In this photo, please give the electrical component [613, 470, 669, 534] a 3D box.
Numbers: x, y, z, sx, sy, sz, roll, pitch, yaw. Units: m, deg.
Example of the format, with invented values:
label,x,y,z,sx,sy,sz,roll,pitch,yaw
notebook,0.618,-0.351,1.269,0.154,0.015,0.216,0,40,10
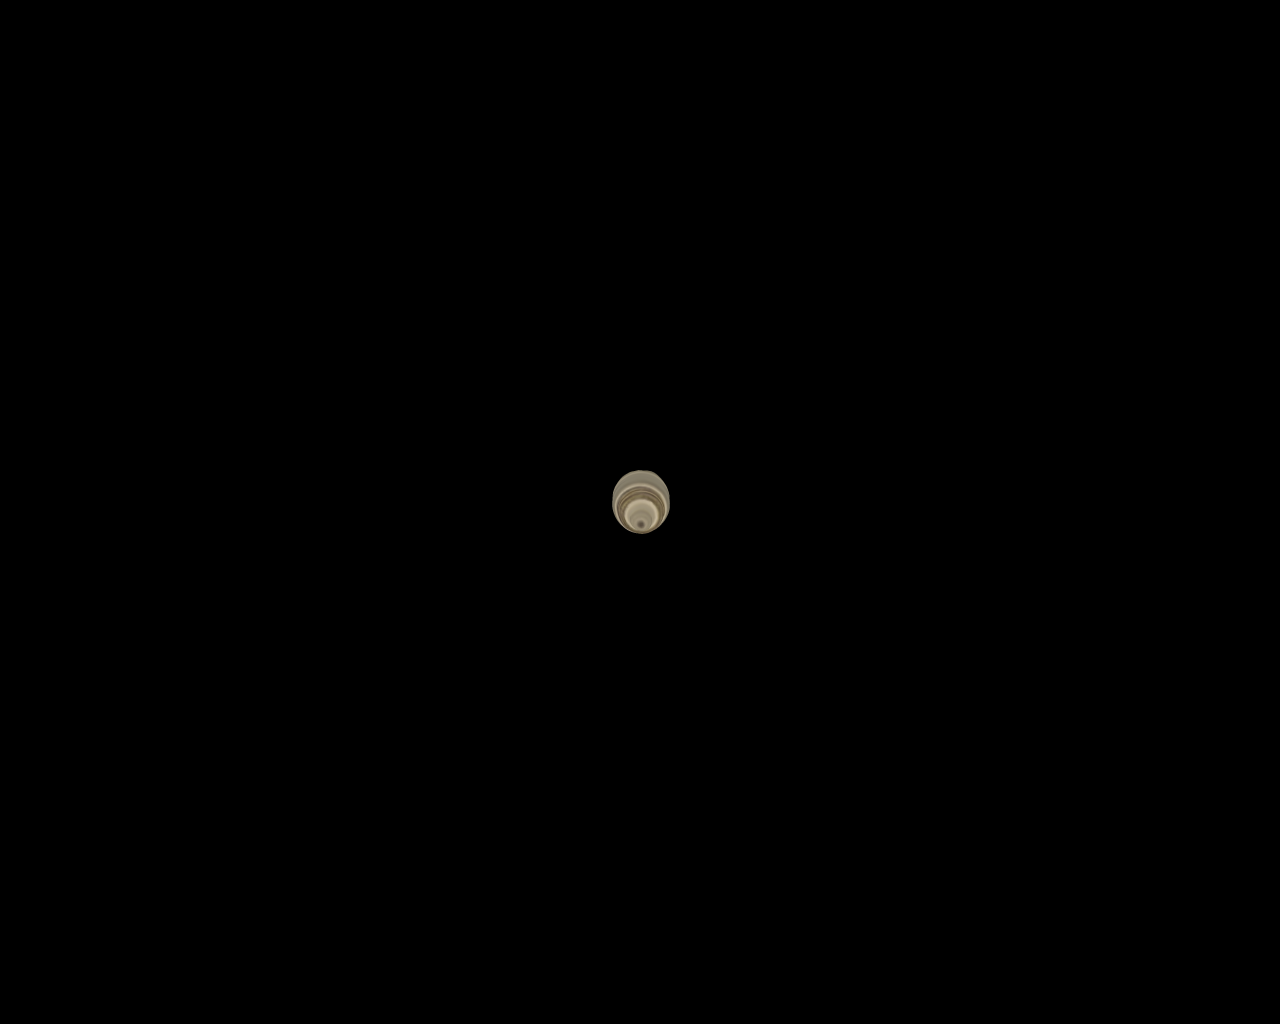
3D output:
label,x,y,z,sx,sy,sz,roll,pitch,yaw
electrical component,0.001,-0.003,0.650,0.035,0.035,0.061,0,19,0
